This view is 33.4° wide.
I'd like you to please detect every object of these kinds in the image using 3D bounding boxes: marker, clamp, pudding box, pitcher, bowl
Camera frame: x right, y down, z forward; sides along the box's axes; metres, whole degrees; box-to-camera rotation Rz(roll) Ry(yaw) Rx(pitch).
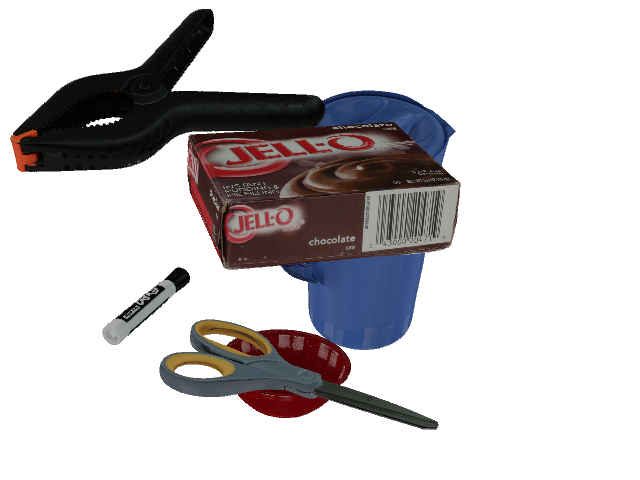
[{"bbox_3d":[-0.153,0.056,0.959,0.020,0.020,0.121,0,25,28],"label":"marker"},{"bbox_3d":[-0.113,-0.093,0.755,0.209,0.036,0.165,-31,50,-30],"label":"clamp"},{"bbox_3d":[-0.002,-0.025,0.513,0.113,0.039,0.090,-3,26,-16],"label":"pudding box"},{"bbox_3d":[0.036,-0.010,1.032,0.149,0.243,0.144,13,39,12],"label":"pitcher"},{"bbox_3d":[-0.044,0.170,1.311,0.162,0.055,0.162,3,24,-2],"label":"bowl"}]

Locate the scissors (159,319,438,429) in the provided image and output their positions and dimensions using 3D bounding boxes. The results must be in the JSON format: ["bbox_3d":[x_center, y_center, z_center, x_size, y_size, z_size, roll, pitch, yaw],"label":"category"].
[{"bbox_3d":[-0.028,0.102,0.729,0.202,0.016,0.096,23,32,37],"label":"scissors"}]
